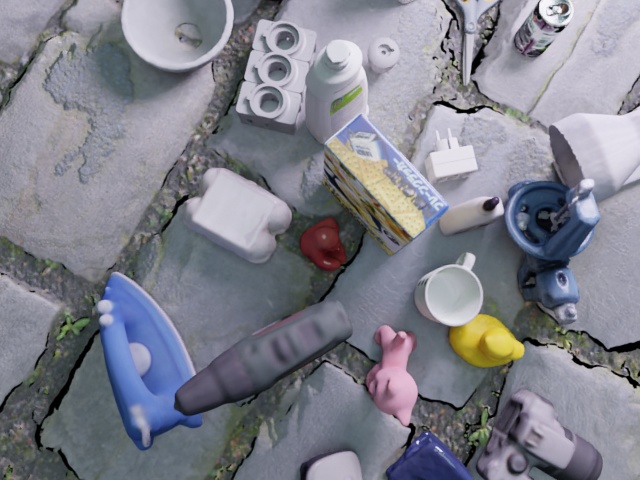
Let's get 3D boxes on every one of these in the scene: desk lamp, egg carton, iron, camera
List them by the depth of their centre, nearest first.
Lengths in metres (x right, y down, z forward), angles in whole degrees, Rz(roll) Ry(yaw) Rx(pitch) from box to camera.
[{"bbox_3d":[-0.259,0.159,0.785,0.118,0.141,0.258,-24,84,-3],"label":"iron"},{"bbox_3d":[0.403,-0.125,0.792,0.203,0.213,0.118,-22,84,-3],"label":"desk lamp"},{"bbox_3d":[0.313,0.304,0.797,0.137,0.101,0.143,31,84,3],"label":"camera"},{"bbox_3d":[-0.121,-0.038,0.846,0.150,0.069,0.107,28,84,2],"label":"egg carton"}]

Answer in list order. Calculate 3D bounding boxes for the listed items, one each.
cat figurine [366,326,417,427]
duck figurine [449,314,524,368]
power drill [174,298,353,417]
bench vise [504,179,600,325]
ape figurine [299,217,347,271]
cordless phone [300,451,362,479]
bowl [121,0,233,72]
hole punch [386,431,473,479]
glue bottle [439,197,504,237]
[{"bbox_3d":[0.105,0.187,0.799,0.067,0.117,0.128,10,83,1],"label":"cat figurine"},{"bbox_3d":[0.241,0.146,0.822,0.104,0.086,0.077,19,83,2],"label":"duck figurine"},{"bbox_3d":[-0.066,0.152,0.755,0.229,0.208,0.075,-29,84,-4],"label":"power drill"},{"bbox_3d":[0.334,0.002,0.773,0.121,0.219,0.207,-26,84,-3],"label":"bench vise"},{"bbox_3d":[0.008,0.003,0.832,0.076,0.092,0.078,17,83,1],"label":"ape figurine"},{"bbox_3d":[0.018,0.365,0.743,0.094,0.185,0.147,-7,83,-1],"label":"cordless phone"},{"bbox_3d":[-0.211,-0.326,0.876,0.167,0.074,0.167,0,83,-1],"label":"bowl"},{"bbox_3d":[0.157,0.341,0.796,0.101,0.091,0.108,-45,86,-5],"label":"hole punch"},{"bbox_3d":[0.220,-0.038,0.799,0.078,0.173,0.037,-13,83,-2],"label":"glue bottle"}]
